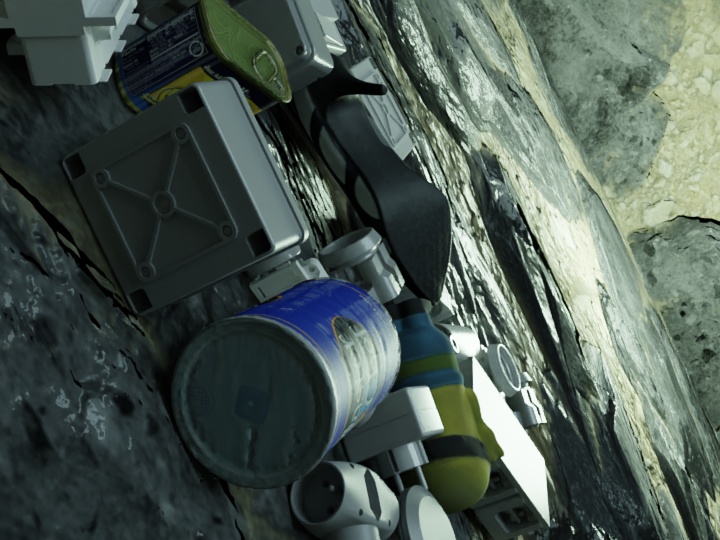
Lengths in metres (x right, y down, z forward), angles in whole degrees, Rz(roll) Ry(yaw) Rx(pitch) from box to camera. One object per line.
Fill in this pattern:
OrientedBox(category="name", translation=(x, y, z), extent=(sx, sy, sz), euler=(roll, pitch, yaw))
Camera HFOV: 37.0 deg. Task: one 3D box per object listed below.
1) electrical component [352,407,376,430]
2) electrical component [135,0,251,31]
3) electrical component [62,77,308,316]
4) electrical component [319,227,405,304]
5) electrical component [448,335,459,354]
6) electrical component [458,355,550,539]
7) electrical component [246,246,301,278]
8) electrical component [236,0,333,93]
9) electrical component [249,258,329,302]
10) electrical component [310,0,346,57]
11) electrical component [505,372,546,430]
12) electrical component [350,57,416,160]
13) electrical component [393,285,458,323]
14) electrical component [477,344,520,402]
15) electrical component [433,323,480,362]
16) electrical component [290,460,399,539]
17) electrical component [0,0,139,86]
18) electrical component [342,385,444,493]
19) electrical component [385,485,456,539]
OrientedBox(category="electrical component", translation=(-0.023, 0.087, 0.793), extent=(0.065, 0.044, 0.044), euler=(38, 34, -43))
OrientedBox(category="electrical component", translation=(-0.126, -0.224, 0.810), extent=(0.054, 0.095, 0.059), euler=(22, 46, -62))
OrientedBox(category="electrical component", translation=(-0.104, -0.043, 0.643), extent=(0.108, 0.109, 0.056), euler=(65, 23, -2))
OrientedBox(category="electrical component", translation=(0.000, 0.000, 0.922), extent=(0.057, 0.058, 0.078), euler=(64, 20, -13))
OrientedBox(category="electrical component", translation=(0.058, 0.078, 0.967), extent=(0.043, 0.062, 0.043), euler=(51, 25, -34))
OrientedBox(category="electrical component", translation=(0.113, 0.169, 1.000), extent=(0.150, 0.062, 0.089), euler=(55, 23, -27))
OrientedBox(category="electrical component", translation=(-0.075, -0.042, 0.805), extent=(0.077, 0.043, 0.079), euler=(63, 21, -6))
OrientedBox(category="electrical component", translation=(-0.081, -0.211, 0.929), extent=(0.057, 0.078, 0.113), euler=(9, 59, -69))
OrientedBox(category="electrical component", translation=(-0.042, 0.027, 0.810), extent=(0.081, 0.042, 0.063), euler=(57, 20, -22))
OrientedBox(category="electrical component", translation=(-0.054, -0.231, 1.041), extent=(0.061, 0.061, 0.096), euler=(66, 20, 3))
OrientedBox(category="electrical component", translation=(0.163, 0.144, 1.157), extent=(0.078, 0.058, 0.057), euler=(13, 58, -64))
OrientedBox(category="electrical component", translation=(0.002, -0.152, 1.097), extent=(0.108, 0.056, 0.108), euler=(61, 21, -11))
OrientedBox(category="electrical component", translation=(0.058, 0.018, 1.065), extent=(0.081, 0.042, 0.063), euler=(42, 27, -48))
OrientedBox(category="electrical component", translation=(0.129, 0.110, 1.112), extent=(0.058, 0.057, 0.078), euler=(49, 26, -37))
OrientedBox(category="electrical component", translation=(0.091, 0.092, 1.058), extent=(0.077, 0.044, 0.079), euler=(11, 57, -65))
OrientedBox(category="electrical component", translation=(-0.006, 0.175, 0.728), extent=(0.077, 0.043, 0.079), euler=(37, 35, -52))
OrientedBox(category="electrical component", translation=(-0.174, -0.166, 0.665), extent=(0.121, 0.079, 0.063), euler=(-86, 174, -52))
OrientedBox(category="electrical component", translation=(0.029, 0.136, 0.827), extent=(0.047, 0.066, 0.076), euler=(9, 58, -66))
OrientedBox(category="electrical component", translation=(0.036, 0.203, 0.790), extent=(0.080, 0.051, 0.080), euler=(51, 25, -35))
